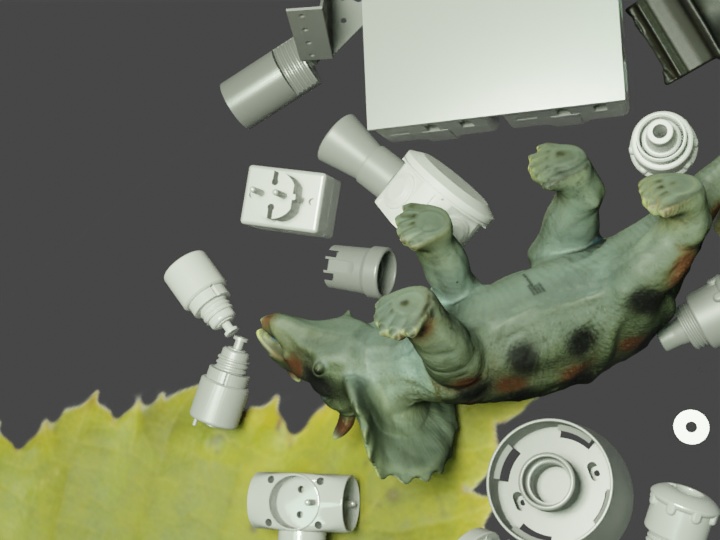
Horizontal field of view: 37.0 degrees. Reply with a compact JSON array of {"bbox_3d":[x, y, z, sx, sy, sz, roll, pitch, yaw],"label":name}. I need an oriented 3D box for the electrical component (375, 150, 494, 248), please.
[{"bbox_3d":[0.055,-0.048,0.795,0.080,0.080,0.051,43,104,17],"label":"electrical component"}]

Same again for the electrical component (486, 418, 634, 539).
[{"bbox_3d":[0.141,0.156,0.768,0.099,0.064,0.099,-8,69,22],"label":"electrical component"}]

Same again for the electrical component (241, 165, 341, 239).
[{"bbox_3d":[-0.060,-0.056,0.835,0.066,0.077,0.047,8,87,19],"label":"electrical component"}]

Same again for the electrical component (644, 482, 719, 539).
[{"bbox_3d":[0.217,0.180,0.739,0.048,0.048,0.062,18,97,19],"label":"electrical component"}]

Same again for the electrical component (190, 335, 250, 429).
[{"bbox_3d":[-0.107,0.090,0.855,0.040,0.040,0.078,19,91,19],"label":"electrical component"}]

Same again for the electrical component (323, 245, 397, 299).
[{"bbox_3d":[0.000,0.000,0.830,0.046,0.040,0.040,8,87,25],"label":"electrical component"}]

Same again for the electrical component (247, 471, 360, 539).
[{"bbox_3d":[-0.044,0.195,0.820,0.077,0.044,0.079,-2,78,18],"label":"electrical component"}]

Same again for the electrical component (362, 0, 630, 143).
[{"bbox_3d":[0.101,-0.160,0.800,0.186,0.060,0.105,-4,84,18],"label":"electrical component"}]

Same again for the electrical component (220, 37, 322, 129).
[{"bbox_3d":[-0.067,-0.152,0.863,0.081,0.043,0.043,-30,76,13],"label":"electrical component"}]

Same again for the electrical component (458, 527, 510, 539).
[{"bbox_3d":[0.093,0.220,0.763,0.057,0.078,0.058,33,116,38],"label":"electrical component"}]

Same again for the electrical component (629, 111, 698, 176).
[{"bbox_3d":[0.212,-0.091,0.756,0.048,0.062,0.048,-2,84,18],"label":"electrical component"}]

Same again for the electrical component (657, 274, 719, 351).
[{"bbox_3d":[0.238,0.035,0.747,0.062,0.048,0.048,-30,76,20],"label":"electrical component"}]

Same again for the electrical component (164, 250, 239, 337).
[{"bbox_3d":[-0.125,0.020,0.868,0.040,0.040,0.078,-41,74,11],"label":"electrical component"}]

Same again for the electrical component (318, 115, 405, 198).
[{"bbox_3d":[0.005,-0.085,0.835,0.065,0.044,0.044,39,97,13],"label":"electrical component"}]
